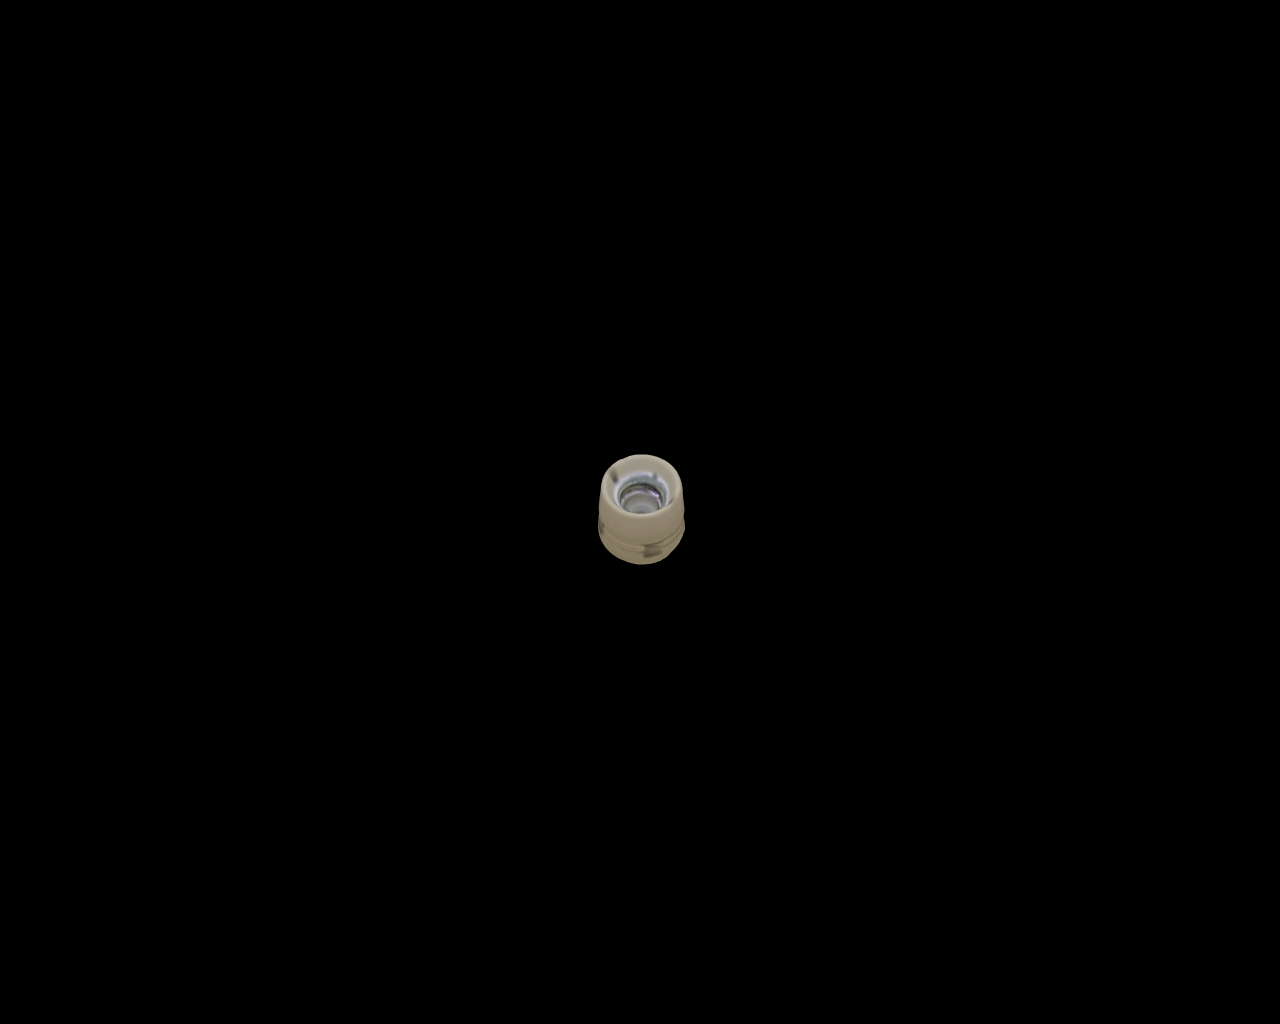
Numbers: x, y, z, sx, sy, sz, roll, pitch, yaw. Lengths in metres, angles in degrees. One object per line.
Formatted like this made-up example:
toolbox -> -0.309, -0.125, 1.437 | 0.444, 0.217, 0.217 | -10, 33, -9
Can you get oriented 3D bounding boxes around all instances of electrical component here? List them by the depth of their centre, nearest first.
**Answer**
electrical component -> 0.001, -0.003, 0.650 | 0.055, 0.055, 0.047 | 0, -36, 0
